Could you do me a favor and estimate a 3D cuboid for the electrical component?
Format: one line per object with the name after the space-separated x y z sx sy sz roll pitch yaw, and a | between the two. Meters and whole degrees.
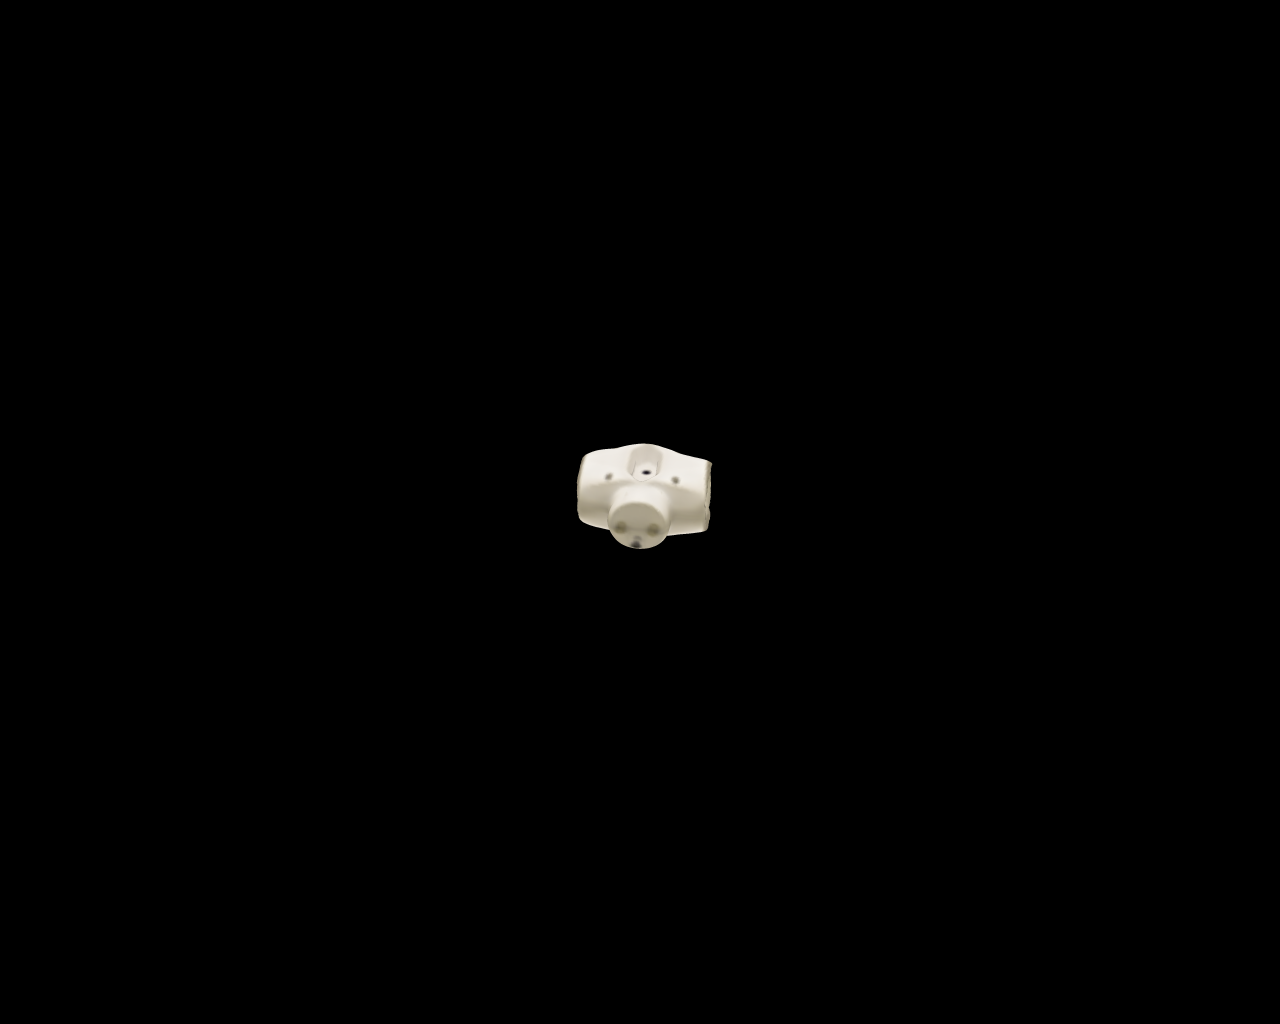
0.001 -0.003 0.650 0.077 0.043 0.079 5 36 7 | electrical component
